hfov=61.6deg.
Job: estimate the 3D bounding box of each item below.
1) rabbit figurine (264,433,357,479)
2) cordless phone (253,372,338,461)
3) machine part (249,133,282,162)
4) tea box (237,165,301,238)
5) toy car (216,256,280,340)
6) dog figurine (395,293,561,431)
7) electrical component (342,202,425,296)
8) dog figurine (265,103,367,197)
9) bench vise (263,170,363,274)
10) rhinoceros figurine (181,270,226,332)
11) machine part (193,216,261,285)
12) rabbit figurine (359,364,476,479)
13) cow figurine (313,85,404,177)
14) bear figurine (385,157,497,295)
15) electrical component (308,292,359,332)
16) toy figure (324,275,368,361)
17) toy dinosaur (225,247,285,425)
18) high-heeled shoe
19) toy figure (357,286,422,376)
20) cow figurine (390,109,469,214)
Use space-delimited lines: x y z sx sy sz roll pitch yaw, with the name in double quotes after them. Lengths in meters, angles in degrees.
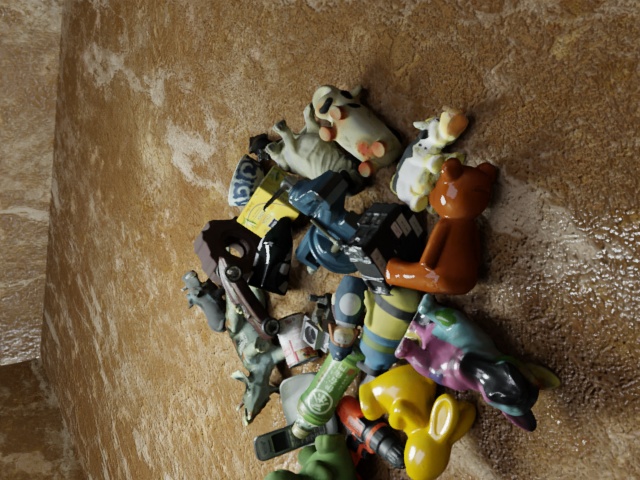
-0.026 0.452 0.977 0.121 0.170 0.159 -41 60 46 "rabbit figurine"
-0.063 0.356 1.090 0.089 0.184 0.146 -29 73 53 "cordless phone"
-0.112 -0.199 1.161 0.139 0.084 0.039 29 146 54 "machine part"
-0.096 -0.068 1.099 0.098 0.068 0.169 34 149 -6 "tea box"
-0.153 0.122 1.104 0.202 0.053 0.089 57 164 -14 "toy car"
0.224 0.178 0.781 0.219 0.191 0.108 31 88 15 "dog figurine"
0.110 0.006 0.866 0.058 0.134 0.114 8 138 49 "electrical component"
-0.001 -0.137 1.024 0.190 0.121 0.172 52 168 9 "dog figurine"
0.003 -0.011 0.973 0.224 0.129 0.240 28 146 -4 "bench vise"
-0.289 0.159 1.393 0.190 0.112 0.073 52 134 21 "rhinoceros figurine"
-0.194 0.025 1.214 0.056 0.179 0.179 -52 57 39 "machine part"
0.166 0.291 0.858 0.162 0.121 0.173 -29 50 25 "rabbit figurine"
0.063 -0.201 0.923 0.195 0.127 0.085 44 129 19 "cow figurine"
0.182 -0.021 0.792 0.132 0.120 0.195 10 101 53 "bear figurine"
0.030 0.139 1.020 0.078 0.102 0.045 -117 40 -61 "electrical component"
0.046 0.140 0.954 0.064 0.057 0.154 10 85 32 "toy figure"
-0.166 0.218 1.255 0.192 0.131 0.405 -49 52 42 "toy dinosaur"
-0.092 0.037 1.127 0.248 0.086 0.145 112 176 -82 "high-heeled shoe"
0.120 0.149 0.921 0.089 0.082 0.180 19 103 29 "toy figure"
0.167 -0.131 0.835 0.098 0.068 0.167 45 127 44 "cow figurine"
